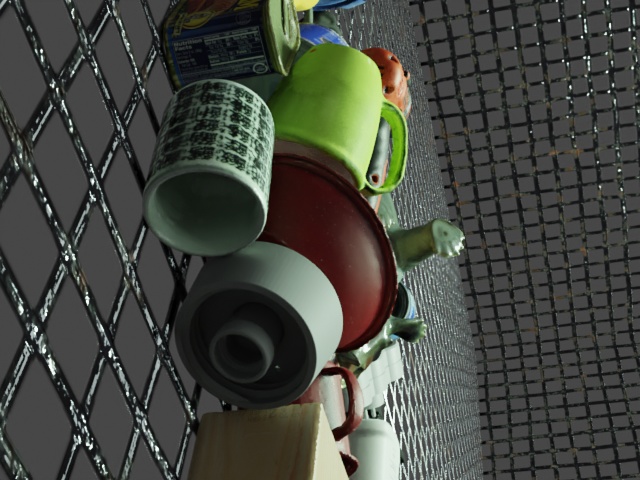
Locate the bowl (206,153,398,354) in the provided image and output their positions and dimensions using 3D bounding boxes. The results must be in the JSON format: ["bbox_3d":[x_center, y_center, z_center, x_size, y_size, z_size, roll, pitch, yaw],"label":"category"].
[{"bbox_3d":[-0.027,0.022,0.765,0.055,0.162,0.162,-36,121,-48],"label":"bowl"}]

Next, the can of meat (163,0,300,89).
[{"bbox_3d":[-0.065,-0.155,0.803,0.102,0.084,0.057,-77,156,-61],"label":"can of meat"}]

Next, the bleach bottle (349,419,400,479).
[{"bbox_3d":[0.048,0.321,1.107,0.102,0.068,0.251,66,22,-53],"label":"bleach bottle"}]

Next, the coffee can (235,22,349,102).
[{"bbox_3d":[-0.024,-0.139,0.954,0.140,0.103,0.103,-60,141,-72],"label":"coffee can"}]

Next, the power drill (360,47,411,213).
[{"bbox_3d":[0.043,-0.060,0.939,0.184,0.057,0.187,40,57,-78],"label":"power drill"}]

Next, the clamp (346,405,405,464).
[{"bbox_3d":[0.055,0.230,1.264,0.164,0.036,0.210,-65,142,-60],"label":"clamp"}]

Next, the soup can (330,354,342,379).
[{"bbox_3d":[-0.024,0.084,0.890,0.068,0.068,0.102,-82,162,-53],"label":"soup can"}]

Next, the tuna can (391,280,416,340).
[{"bbox_3d":[0.076,0.086,1.348,0.033,0.086,0.086,54,30,-63],"label":"tuna can"}]

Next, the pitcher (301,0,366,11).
[{"bbox_3d":[-0.005,-0.378,1.162,0.149,0.144,0.243,129,-41,-60],"label":"pitcher"}]

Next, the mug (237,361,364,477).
[{"bbox_3d":[-0.013,0.134,0.807,0.093,0.117,0.081,20,51,-38],"label":"mug"}]

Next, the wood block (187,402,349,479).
[{"bbox_3d":[-0.039,0.211,0.668,0.206,0.090,0.091,-83,161,-51],"label":"wood block"}]

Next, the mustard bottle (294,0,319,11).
[{"bbox_3d":[-0.050,-0.243,0.966,0.191,0.058,0.096,-50,137,-61],"label":"mustard bottle"}]

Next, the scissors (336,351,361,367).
[{"bbox_3d":[0.007,0.110,0.984,0.202,0.016,0.096,-126,-146,-65],"label":"scissors"}]
